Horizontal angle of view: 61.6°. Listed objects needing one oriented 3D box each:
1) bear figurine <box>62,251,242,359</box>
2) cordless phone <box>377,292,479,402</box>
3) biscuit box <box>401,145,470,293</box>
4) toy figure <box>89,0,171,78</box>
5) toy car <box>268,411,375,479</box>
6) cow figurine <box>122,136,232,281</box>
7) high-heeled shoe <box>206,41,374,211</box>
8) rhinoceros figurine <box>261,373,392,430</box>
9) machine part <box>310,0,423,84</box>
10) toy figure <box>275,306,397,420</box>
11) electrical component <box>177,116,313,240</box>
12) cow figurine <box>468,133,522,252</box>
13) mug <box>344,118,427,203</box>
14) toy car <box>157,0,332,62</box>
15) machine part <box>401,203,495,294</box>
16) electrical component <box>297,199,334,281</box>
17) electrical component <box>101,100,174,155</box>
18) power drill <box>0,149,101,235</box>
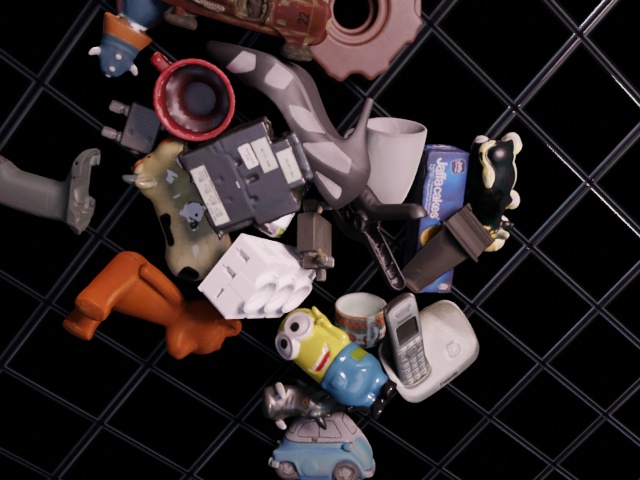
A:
[{"bbox_3d":[-0.217,0.109,0.721,0.196,0.132,0.120,42,137,-12],"label":"bear figurine"},{"bbox_3d":[0.142,0.119,0.735,0.146,0.089,0.184,-30,132,-17],"label":"cordless phone"},{"bbox_3d":[0.157,-0.029,0.748,0.059,0.063,0.202,1,108,-7],"label":"biscuit box"},{"bbox_3d":[-0.218,-0.264,0.636,0.064,0.058,0.154,33,106,-9],"label":"toy figure"},{"bbox_3d":[0.005,0.308,0.825,0.162,0.109,0.103,2,84,5],"label":"toy car"},{"bbox_3d":[-0.177,-0.038,0.699,0.127,0.085,0.194,-5,113,-6],"label":"cow figurine"},{"bbox_3d":[-0.045,-0.143,0.669,0.249,0.086,0.145,25,106,8],"label":"high-heeled shoe"},{"bbox_3d":[0.008,0.229,0.787,0.190,0.112,0.073,0,111,-14],"label":"rhinoceros figurine"},{"bbox_3d":[0.039,-0.282,0.659,0.179,0.056,0.179,-2,108,-7],"label":"machine part"},{"bbox_3d":[0.018,0.163,0.722,0.180,0.089,0.082,33,72,17],"label":"toy figure"},{"bbox_3d":[-0.079,-0.075,0.624,0.134,0.058,0.114,-19,111,3],"label":"electrical component"},{"bbox_3d":[0.231,-0.056,0.723,0.068,0.098,0.167,4,108,22],"label":"cow figurine"},{"bbox_3d":[0.080,-0.101,0.712,0.110,0.081,0.107,10,116,15],"label":"mug"},{"bbox_3d":[-0.086,-0.264,0.598,0.202,0.053,0.089,14,112,-7],"label":"toy car"},{"bbox_3d":[0.159,0.020,0.709,0.139,0.039,0.084,-38,110,7],"label":"machine part"},{"bbox_3d":[-0.001,-0.003,0.704,0.045,0.078,0.102,-7,68,24],"label":"electrical component"},{"bbox_3d":[-0.228,-0.141,0.691,0.094,0.021,0.063,19,105,-13],"label":"electrical component"},{"bbox_3d":[-0.386,-0.093,0.659,0.207,0.086,0.231,8,108,-13],"label":"power drill"}]
